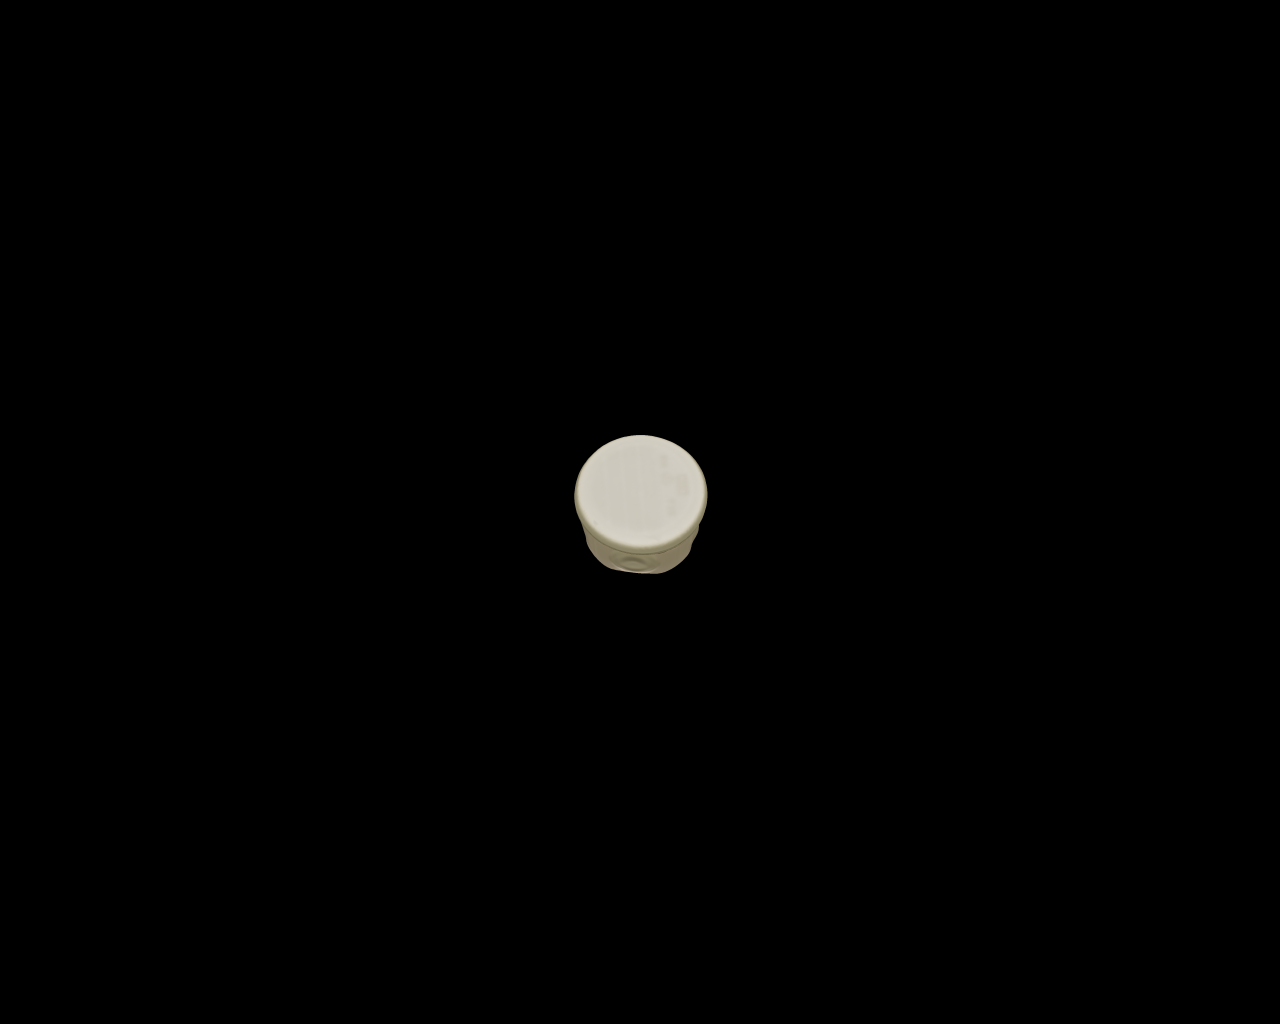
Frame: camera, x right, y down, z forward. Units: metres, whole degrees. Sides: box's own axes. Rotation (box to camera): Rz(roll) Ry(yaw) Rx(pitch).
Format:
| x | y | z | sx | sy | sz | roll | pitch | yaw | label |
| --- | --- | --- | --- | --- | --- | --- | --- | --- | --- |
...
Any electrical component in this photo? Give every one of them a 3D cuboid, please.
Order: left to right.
| x | y | z | sx | sy | sz | roll | pitch | yaw | label |
| --- | --- | --- | --- | --- | --- | --- | --- | --- | --- |
| 0.001 | -0.003 | 0.650 | 0.080 | 0.080 | 0.051 | 0 | -27 | 0 | electrical component |
